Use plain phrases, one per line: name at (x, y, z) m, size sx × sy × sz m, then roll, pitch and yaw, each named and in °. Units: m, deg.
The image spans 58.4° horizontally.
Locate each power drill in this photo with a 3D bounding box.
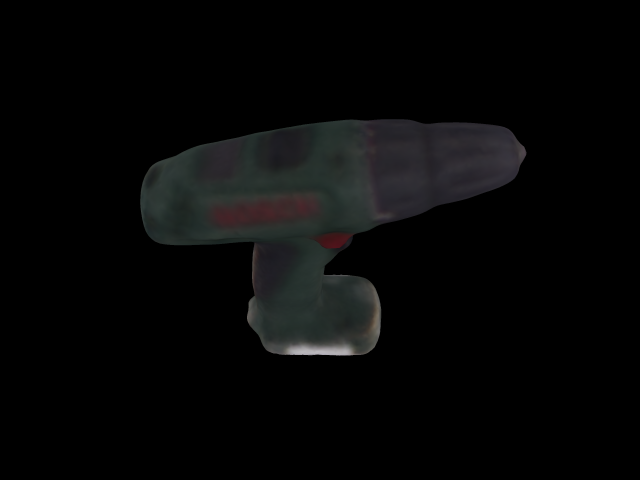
power drill at (0.004, 0.001, 0.400) m, size 0.229 × 0.208 × 0.075 m, roll 0°, pitch 53°, yaw 0°
